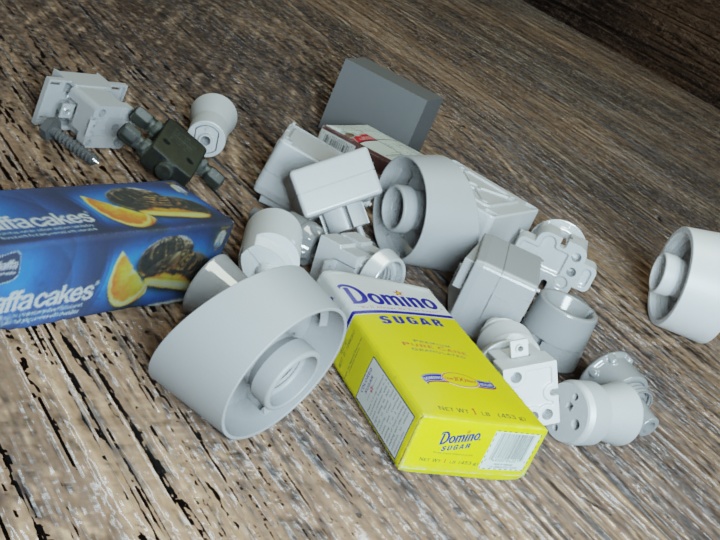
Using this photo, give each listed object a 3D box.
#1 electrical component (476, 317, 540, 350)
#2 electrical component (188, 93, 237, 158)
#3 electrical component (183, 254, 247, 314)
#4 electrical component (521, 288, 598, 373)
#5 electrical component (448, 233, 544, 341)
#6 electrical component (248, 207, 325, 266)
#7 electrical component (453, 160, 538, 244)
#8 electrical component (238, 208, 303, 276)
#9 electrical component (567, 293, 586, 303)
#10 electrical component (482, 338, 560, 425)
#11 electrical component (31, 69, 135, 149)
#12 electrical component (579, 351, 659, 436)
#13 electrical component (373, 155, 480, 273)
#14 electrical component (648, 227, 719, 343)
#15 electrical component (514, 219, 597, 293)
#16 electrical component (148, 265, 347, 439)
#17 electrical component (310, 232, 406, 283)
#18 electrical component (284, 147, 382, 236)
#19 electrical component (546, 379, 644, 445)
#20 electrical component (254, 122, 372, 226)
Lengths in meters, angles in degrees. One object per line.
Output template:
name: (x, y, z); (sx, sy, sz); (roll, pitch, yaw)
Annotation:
electrical component: (0.105, 0.056, 0.783); (0.043, 0.043, 0.062); (18, 20, -15)
electrical component: (-0.136, -0.129, 0.973); (0.044, 0.044, 0.065); (20, 26, -11)
electrical component: (-0.072, 0.025, 0.673); (0.065, 0.044, 0.044); (34, 23, 12)
electrical component: (0.156, 0.047, 0.851); (0.055, 0.047, 0.055); (21, 21, -8)
electrical component: (0.105, 0.013, 0.857); (0.061, 0.061, 0.096); (25, 21, 3)
electrical component: (-0.059, -0.030, 0.827); (0.061, 0.035, 0.035); (29, 21, 20)
electrical component: (0.096, -0.056, 1.023); (0.109, 0.056, 0.109); (34, 23, 24)
electrical component: (-0.064, -0.010, 0.761); (0.043, 0.043, 0.081); (20, 22, -9)
electrical component: (0.179, 0.036, 0.920); (0.035, 0.035, 0.061); (26, 19, 6)
electrical component: (0.105, 0.075, 0.722); (0.048, 0.066, 0.055); (-10, 17, -11)
electrical component: (-0.222, -0.131, 0.884); (0.064, 0.042, 0.081); (38, 26, 29)
electrical component: (0.193, 0.094, 0.786); (0.048, 0.048, 0.062); (7, 33, -37)
electrical component: (0.055, -0.049, 0.909); (0.064, 0.099, 0.099); (3, 28, -29)
electrical component: (0.313, 0.010, 1.028); (0.060, 0.108, 0.108); (16, 22, -4)
electrical component: (0.185, -0.015, 1.017); (0.078, 0.058, 0.057); (25, 24, 3)
electrical component: (-0.057, 0.041, 0.578); (0.064, 0.099, 0.099); (40, 26, 23)
electrical component: (0.000, 0.000, 0.804); (0.055, 0.048, 0.066); (28, 20, 31)
electrical component: (-0.016, -0.049, 0.859); (0.066, 0.076, 0.047); (-20, 0, -11)
electrical component: (0.160, 0.098, 0.738); (0.055, 0.045, 0.045); (7, 27, -36)
electrical component: (-0.037, -0.072, 0.924); (0.096, 0.061, 0.061); (30, 21, -6)
